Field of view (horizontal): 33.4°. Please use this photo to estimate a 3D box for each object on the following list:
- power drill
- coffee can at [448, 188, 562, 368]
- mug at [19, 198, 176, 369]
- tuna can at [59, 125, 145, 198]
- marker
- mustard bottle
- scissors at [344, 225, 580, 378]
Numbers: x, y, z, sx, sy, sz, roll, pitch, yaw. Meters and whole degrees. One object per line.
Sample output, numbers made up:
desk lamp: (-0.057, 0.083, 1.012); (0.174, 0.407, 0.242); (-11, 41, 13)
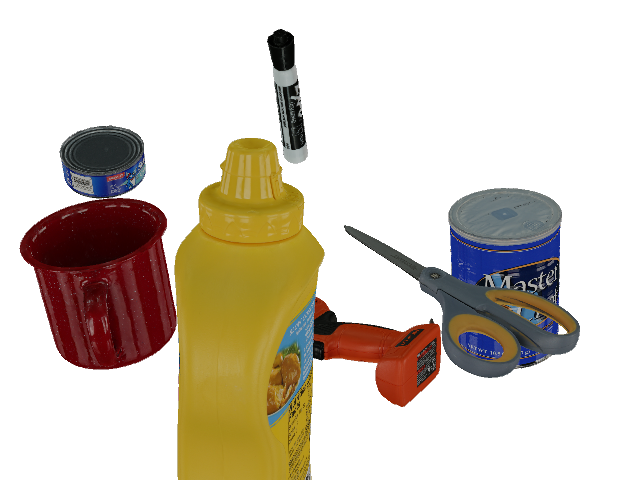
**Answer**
power drill: (0.010, 0.110, 1.042); (0.188, 0.057, 0.184); (10, 22, 28)
coffee can: (0.174, 0.035, 1.008); (0.103, 0.140, 0.103); (-5, 28, 2)
mug: (-0.137, 0.035, 0.683); (0.093, 0.081, 0.117); (-10, 30, -6)
tuna can: (-0.224, -0.081, 1.103); (0.086, 0.034, 0.086); (1, 40, -1)
marker: (-0.024, -0.105, 0.786); (0.020, 0.020, 0.121); (0, -40, 6)
mustard bottle: (-0.029, 0.051, 0.441); (0.058, 0.192, 0.096); (8, 24, 11)
scissors: (0.073, 0.039, 0.718); (0.202, 0.016, 0.096); (20, 37, 31)
